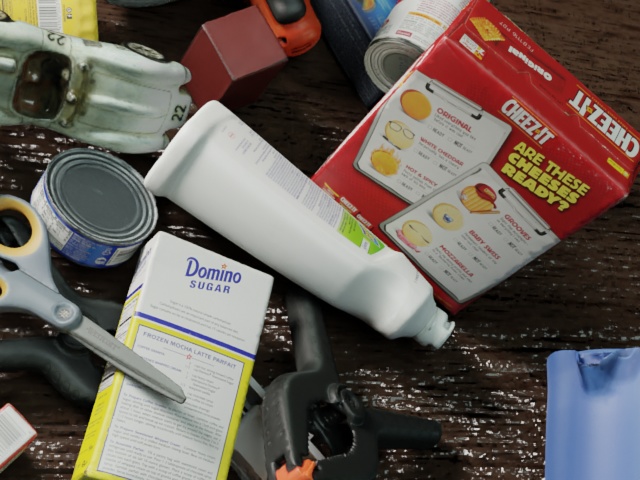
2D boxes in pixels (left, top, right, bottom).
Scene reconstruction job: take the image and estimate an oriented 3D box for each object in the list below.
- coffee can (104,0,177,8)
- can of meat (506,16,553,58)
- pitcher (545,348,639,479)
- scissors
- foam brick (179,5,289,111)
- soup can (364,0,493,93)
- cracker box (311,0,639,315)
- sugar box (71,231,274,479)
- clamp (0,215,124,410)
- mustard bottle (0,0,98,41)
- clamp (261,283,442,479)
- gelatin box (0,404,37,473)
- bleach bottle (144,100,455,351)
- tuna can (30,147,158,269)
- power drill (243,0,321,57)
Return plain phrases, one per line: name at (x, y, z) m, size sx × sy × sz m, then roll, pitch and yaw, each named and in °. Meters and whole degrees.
coffee can at (-0.143, -0.269, 0.832) m, size 0.102 × 0.103 × 0.140 m, roll -10°, pitch 75°, yaw -26°
can of meat at (0.154, -0.132, 0.921) m, size 0.102 × 0.084 × 0.057 m, roll 41°, pitch 61°, yaw -5°
pitcher at (0.238, 0.212, 0.816) m, size 0.149 × 0.145 × 0.243 m, roll 11°, pitch 70°, yaw -6°
scissors at (-0.165, 0.031, 0.697) m, size 0.202 × 0.016 × 0.096 m, roll 19°, pitch 61°, yaw 5°
foam brick at (-0.070, -0.137, 0.830) m, size 0.052 × 0.078 × 0.051 m, roll -26°, pitch 85°, yaw -29°
soup can at (0.086, -0.165, 0.841) m, size 0.068 × 0.069 × 0.102 m, roll 36°, pitch 60°, yaw -8°
cracker box at (0.109, -0.054, 0.798) m, size 0.164 × 0.214 × 0.072 m, roll 39°, pitch 51°, yaw -5°
sugar box at (-0.096, 0.092, 0.719) m, size 0.093 × 0.048 × 0.176 m, roll 24°, pitch 59°, yaw -20°
clamp at (-0.174, 0.057, 0.737) m, size 0.171 × 0.039 × 0.120 m, roll 23°, pitch 65°, yaw -22°
mustard bottle at (-0.259, -0.159, 0.764) m, size 0.191 × 0.058 × 0.096 m, roll -5°, pitch 96°, yaw -24°
clamp at (0.018, 0.126, 0.743) m, size 0.164 × 0.036 × 0.209 m, roll 44°, pitch 24°, yaw -7°
gelatin box at (-0.222, 0.146, 0.663) m, size 0.030 × 0.073 × 0.089 m, roll 48°, pitch 61°, yaw 0°
bleach bottle at (-0.005, 0.001, 0.797) m, size 0.251 × 0.068 × 0.102 m, roll 38°, pitch 22°, yaw -6°
tuna can at (-0.161, -0.022, 0.757) m, size 0.086 × 0.034 × 0.086 m, roll 24°, pitch 41°, yaw -23°
power drill at (-0.051, -0.253, 0.822) m, size 0.057 × 0.187 × 0.184 m, roll -25°, pitch 77°, yaw -5°
